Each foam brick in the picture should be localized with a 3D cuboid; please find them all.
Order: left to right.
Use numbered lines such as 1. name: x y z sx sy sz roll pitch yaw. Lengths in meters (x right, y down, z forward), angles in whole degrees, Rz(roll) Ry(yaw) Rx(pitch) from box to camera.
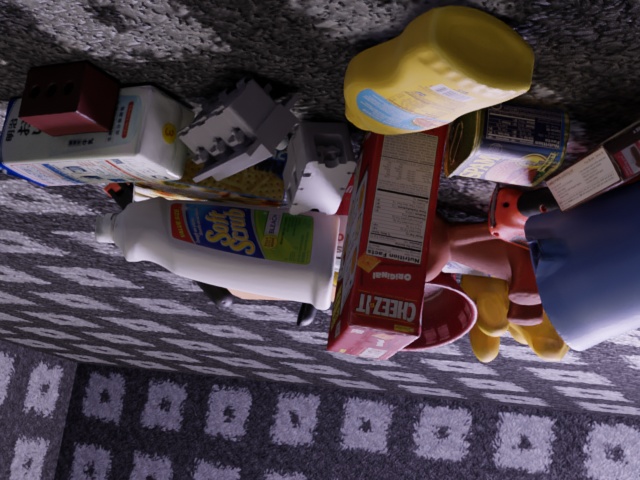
1. foam brick: -0.237 -0.133 1.010 0.078 0.053 0.051 -1 163 31

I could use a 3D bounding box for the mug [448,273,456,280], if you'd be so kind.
1. mug: 0.124 0.065 1.452 0.082 0.117 0.093 4 163 38

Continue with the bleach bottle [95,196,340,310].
1. bleach bottle: -0.109 0.007 1.106 0.251 0.102 0.068 6 141 1

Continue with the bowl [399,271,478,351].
1. bowl: 0.116 0.078 1.350 0.162 0.055 0.162 0 143 0

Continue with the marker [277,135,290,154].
1. marker: -0.025 -0.094 1.100 0.120 0.020 0.020 21 162 -41

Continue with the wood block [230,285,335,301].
1. wood block: -0.041 0.031 1.467 0.206 0.090 0.090 0 163 33

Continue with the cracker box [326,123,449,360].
1. cracker box: 0.063 -0.006 0.994 0.072 0.213 0.164 10 166 -3

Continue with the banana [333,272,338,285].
1. banana: -0.028 0.034 1.296 0.198 0.070 0.037 14 -168 16

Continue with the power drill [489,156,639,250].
1. power drill: 0.282 -0.029 1.097 0.184 0.057 0.188 22 159 -29

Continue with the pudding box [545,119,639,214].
1. pudding box: 0.253 -0.068 0.899 0.090 0.039 0.114 -30 174 -17

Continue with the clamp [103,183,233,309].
1. clamp: -0.197 -0.011 1.389 0.210 0.036 0.164 45 -174 -23

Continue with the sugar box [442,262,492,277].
1. sugar box: 0.236 0.020 1.343 0.176 0.048 0.093 8 167 17

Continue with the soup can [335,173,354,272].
1. soup can: 0.035 -0.019 1.193 0.068 0.102 0.068 8 166 2

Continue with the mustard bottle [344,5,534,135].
1. mustard bottle: 0.074 -0.123 0.842 0.096 0.058 0.192 16 164 -25

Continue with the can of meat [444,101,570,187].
1. can of meat: 0.163 -0.086 0.943 0.084 0.057 0.102 8 167 -7

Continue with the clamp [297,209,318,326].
1. clamp: -0.008 0.002 1.239 0.120 0.171 0.039 43 169 -17

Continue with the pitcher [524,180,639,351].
1. pitcher: 0.318 0.003 0.945 0.243 0.145 0.149 -23 -167 28
